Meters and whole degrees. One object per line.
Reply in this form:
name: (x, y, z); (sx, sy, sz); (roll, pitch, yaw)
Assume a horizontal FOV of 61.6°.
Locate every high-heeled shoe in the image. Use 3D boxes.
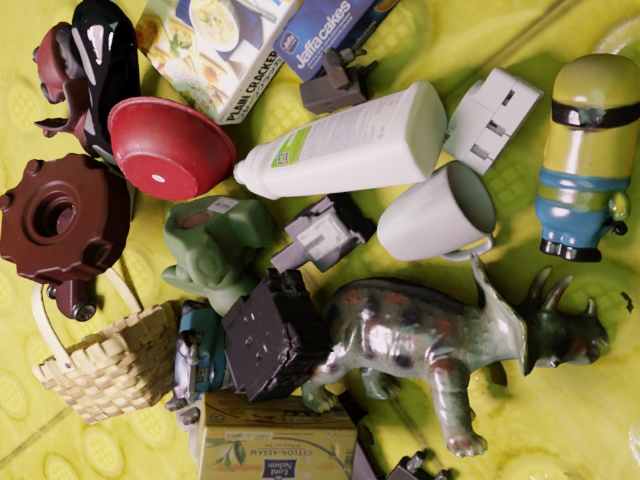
high-heeled shoe: (-0.235, -0.167, 0.659); (0.145, 0.086, 0.248); (18, 139, 38)

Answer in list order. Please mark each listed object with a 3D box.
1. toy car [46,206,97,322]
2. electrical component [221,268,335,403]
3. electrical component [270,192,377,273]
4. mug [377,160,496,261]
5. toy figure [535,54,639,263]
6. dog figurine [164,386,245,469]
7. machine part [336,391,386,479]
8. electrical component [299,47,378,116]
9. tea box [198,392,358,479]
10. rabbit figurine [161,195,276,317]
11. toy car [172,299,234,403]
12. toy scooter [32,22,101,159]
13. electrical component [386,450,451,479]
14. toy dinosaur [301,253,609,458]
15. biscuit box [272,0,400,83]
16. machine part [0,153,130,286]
toy car: (-0.387, 0.036, 0.845); (0.089, 0.053, 0.202); (28, 119, 30)
electrical component: (-0.057, 0.114, 0.610); (0.134, 0.058, 0.115); (-51, 49, 30)
electrical component: (-0.001, -0.002, 0.629); (0.075, 0.048, 0.119); (48, 122, -4)
mug: (0.121, -0.017, 0.560); (0.107, 0.081, 0.109); (-26, 128, 38)
toy figure: (0.236, -0.068, 0.471); (0.082, 0.089, 0.180); (11, 106, 17)
dog figurine: (-0.129, 0.292, 0.733); (0.121, 0.172, 0.190); (-14, 97, -12)
machine part: (0.036, 0.266, 0.695); (0.084, 0.039, 0.138); (-24, 90, 25)
electrical component: (0.020, -0.163, 0.557); (0.078, 0.102, 0.045); (-11, 90, 21)
tea box: (-0.052, 0.225, 0.615); (0.170, 0.098, 0.068); (5, 95, -12)
rabbit figurine: (-0.131, 0.041, 0.675); (0.159, 0.121, 0.170); (8, 131, 36)
toy car: (-0.138, 0.145, 0.709); (0.103, 0.162, 0.109); (4, 99, -13)
toy scooter: (-0.356, -0.202, 0.755); (0.135, 0.075, 0.183); (-3, 106, 30)
electrical component: (0.118, 0.307, 0.671); (0.063, 0.021, 0.094); (35, 116, 14)
toy dinosaur: (0.083, 0.102, 0.587); (0.405, 0.131, 0.192); (3, 94, 31)
biscuit box: (0.040, -0.249, 0.541); (0.063, 0.059, 0.202); (49, 120, 8)
machine part: (-0.331, -0.028, 0.694); (0.179, 0.056, 0.179); (-4, 73, 13)
